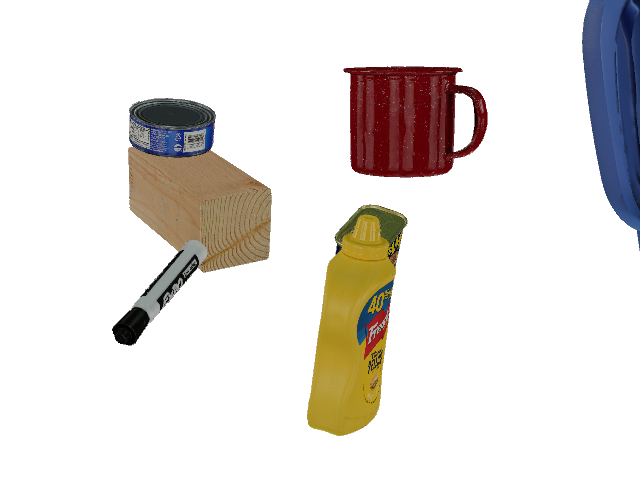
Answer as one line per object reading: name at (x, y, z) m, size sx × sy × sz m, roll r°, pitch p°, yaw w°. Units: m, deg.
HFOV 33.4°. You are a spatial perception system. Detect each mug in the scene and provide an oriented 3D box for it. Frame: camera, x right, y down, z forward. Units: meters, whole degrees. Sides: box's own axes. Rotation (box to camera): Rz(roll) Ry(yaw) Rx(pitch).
mug at (0.075, -0.093, 0.834) m, size 0.117 × 0.081 × 0.093 m, roll 6°, pitch 12°, yaw 28°

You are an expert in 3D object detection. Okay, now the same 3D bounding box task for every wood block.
wood block at (-0.148, -0.047, 1.279) m, size 0.090 × 0.090 × 0.206 m, roll -12°, pitch 27°, yaw -30°

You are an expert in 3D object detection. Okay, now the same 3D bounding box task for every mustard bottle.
mustard bottle at (0.031, 0.070, 0.952) m, size 0.058 × 0.192 × 0.096 m, roll 14°, pitch 19°, yaw 23°

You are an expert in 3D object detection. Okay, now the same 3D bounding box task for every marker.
marker at (-0.115, 0.037, 0.768) m, size 0.020 × 0.020 × 0.121 m, roll 0°, pitch 29°, yaw 23°

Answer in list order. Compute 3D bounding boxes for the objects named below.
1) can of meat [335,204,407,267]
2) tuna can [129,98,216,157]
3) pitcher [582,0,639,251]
can of meat at (0.051, 0.022, 1.170) m, size 0.057 × 0.084 × 0.102 m, roll 19°, pitch 33°, yaw 16°
tuna can at (-0.148, -0.113, 1.066) m, size 0.086 × 0.034 × 0.086 m, roll 5°, pitch 25°, yaw -3°
pitcher at (0.224, -0.058, 0.594) m, size 0.149 × 0.243 × 0.145 m, roll -6°, pitch 21°, yaw 12°
